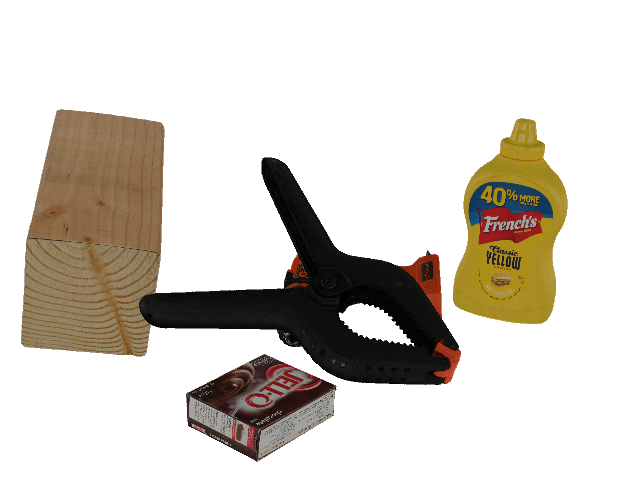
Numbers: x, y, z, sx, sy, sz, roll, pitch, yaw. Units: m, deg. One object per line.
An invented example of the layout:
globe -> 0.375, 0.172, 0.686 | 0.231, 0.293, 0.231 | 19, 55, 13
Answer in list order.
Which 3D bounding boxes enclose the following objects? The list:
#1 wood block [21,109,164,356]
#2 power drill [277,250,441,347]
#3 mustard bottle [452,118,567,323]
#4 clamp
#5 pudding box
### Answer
wood block -> -0.169, -0.013, 0.814 | 0.090, 0.091, 0.206 | 6, 30, -11
power drill -> 0.046, 0.065, 1.233 | 0.188, 0.057, 0.184 | 0, 28, 6
mustard bottle -> 0.183, -0.020, 1.014 | 0.096, 0.192, 0.058 | 11, 20, 21
clamp -> -0.006, 0.043, 0.728 | 0.210, 0.164, 0.036 | 34, -32, 18
pudding box -> -0.054, 0.152, 0.983 | 0.090, 0.039, 0.113 | 18, 28, 34
